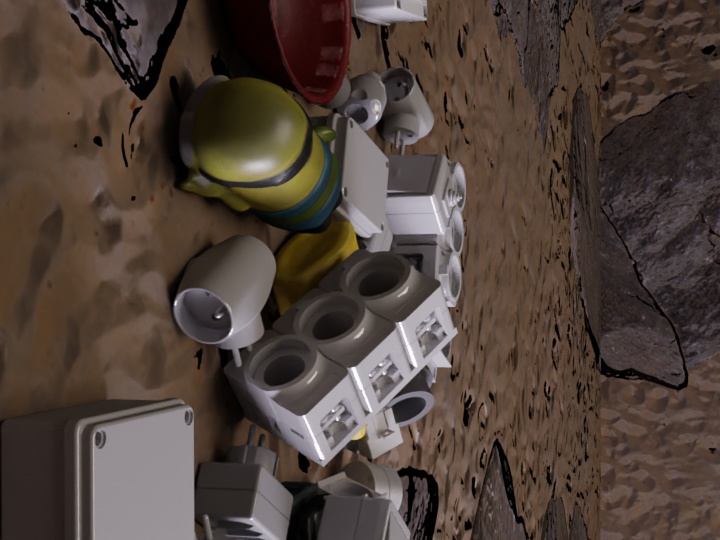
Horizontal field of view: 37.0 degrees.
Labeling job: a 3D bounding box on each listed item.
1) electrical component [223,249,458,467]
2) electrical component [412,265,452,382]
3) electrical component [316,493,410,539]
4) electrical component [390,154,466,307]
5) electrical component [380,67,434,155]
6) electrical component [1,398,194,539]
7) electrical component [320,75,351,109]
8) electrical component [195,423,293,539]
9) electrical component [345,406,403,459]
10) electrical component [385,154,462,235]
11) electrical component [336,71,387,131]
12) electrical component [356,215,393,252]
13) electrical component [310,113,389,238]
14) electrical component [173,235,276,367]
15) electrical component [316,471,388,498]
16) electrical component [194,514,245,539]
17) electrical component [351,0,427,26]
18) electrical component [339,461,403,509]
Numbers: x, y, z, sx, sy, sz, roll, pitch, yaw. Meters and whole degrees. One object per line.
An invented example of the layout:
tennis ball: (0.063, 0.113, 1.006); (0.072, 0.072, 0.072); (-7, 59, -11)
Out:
electrical component: (-0.014, 0.057, 0.791); (0.150, 0.089, 0.061); (-42, 134, -26)
electrical component: (0.050, 0.056, 1.093); (0.121, 0.063, 0.078); (53, 41, -59)
electrical component: (0.004, 0.211, 0.797); (0.061, 0.061, 0.096); (65, 31, -49)
electrical component: (0.076, -0.041, 1.168); (0.089, 0.062, 0.150); (36, 56, -66)
electrical component: (0.044, -0.155, 1.111); (0.077, 0.043, 0.079); (51, 43, -60)
electrical component: (-0.139, 0.128, 0.580); (0.109, 0.056, 0.108); (1, 88, -70)
electrical component: (-0.032, -0.163, 0.908); (0.065, 0.044, 0.044); (47, 46, -68)
electrical component: (-0.079, 0.148, 0.759); (0.065, 0.047, 0.076); (61, 33, -54)
electrical component: (0.006, 0.136, 0.984); (0.048, 0.066, 0.055); (-25, 108, -30)
electrical component: (0.051, -0.076, 1.048); (0.061, 0.096, 0.061); (68, 29, -44)
electrical component: (0.004, -0.162, 1.002); (0.062, 0.043, 0.043); (-70, 152, -46)
electrical component: (0.000, 0.000, 0.979); (0.075, 0.047, 0.083); (70, 28, -43)
electrical component: (-0.020, -0.078, 0.911); (0.113, 0.057, 0.078); (38, 54, -65)
electrical component: (-0.088, 0.028, 0.739); (0.077, 0.044, 0.079); (-58, 142, -56)
electrical component: (-0.014, 0.208, 0.891); (0.042, 0.081, 0.063); (-4, 111, -58)
electrical component: (-0.099, 0.199, 0.705); (0.077, 0.044, 0.079); (-49, 135, -61)
electrical component: (0.024, -0.297, 1.040); (0.109, 0.056, 0.108); (-19, 108, -69)
electrical component: (-0.008, 0.238, 0.949); (0.074, 0.052, 0.138); (19, 70, -43)
